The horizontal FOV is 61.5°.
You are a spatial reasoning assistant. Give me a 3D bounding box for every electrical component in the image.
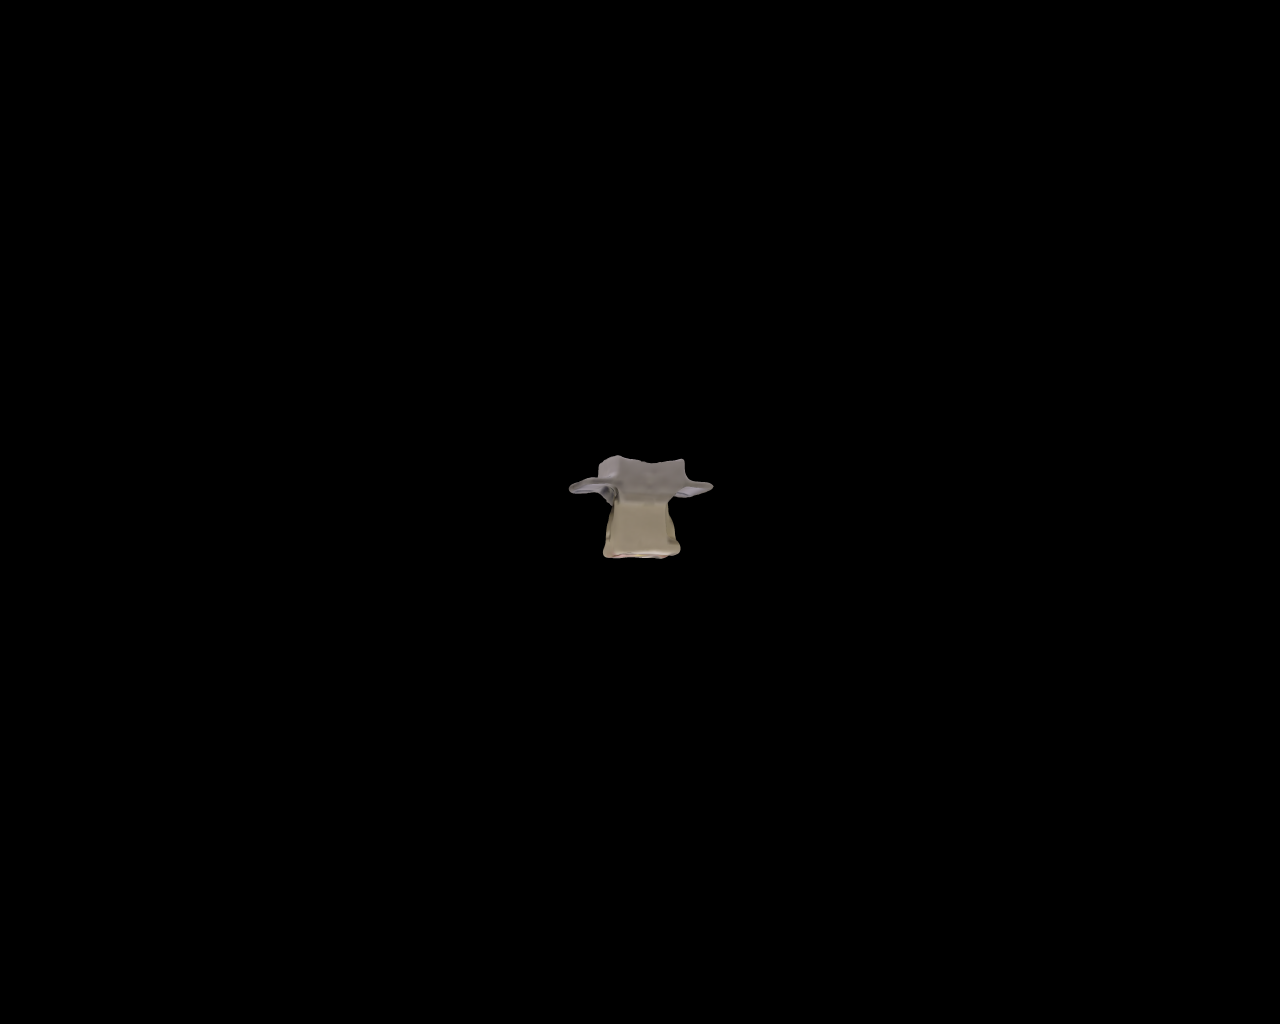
[{"bbox_3d":[0.001,-0.003,0.650,0.081,0.063,0.042,2,-7,-18],"label":"electrical component"}]
